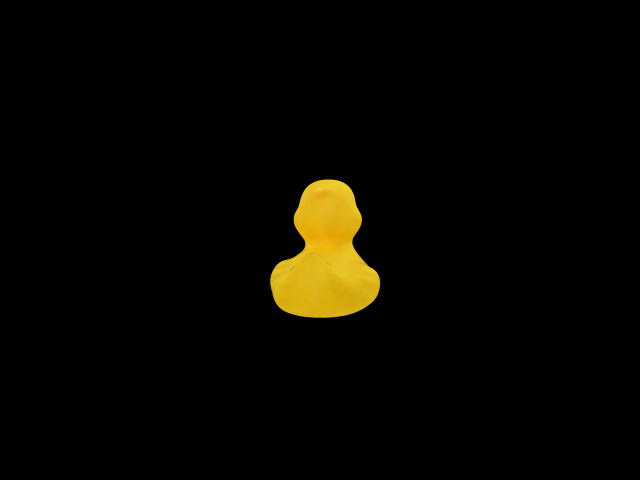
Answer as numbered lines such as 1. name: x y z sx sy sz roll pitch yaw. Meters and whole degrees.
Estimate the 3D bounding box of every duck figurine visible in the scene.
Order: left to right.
1. duck figurine: 0.004 0.001 0.400 0.077 0.086 0.105 2 12 12
